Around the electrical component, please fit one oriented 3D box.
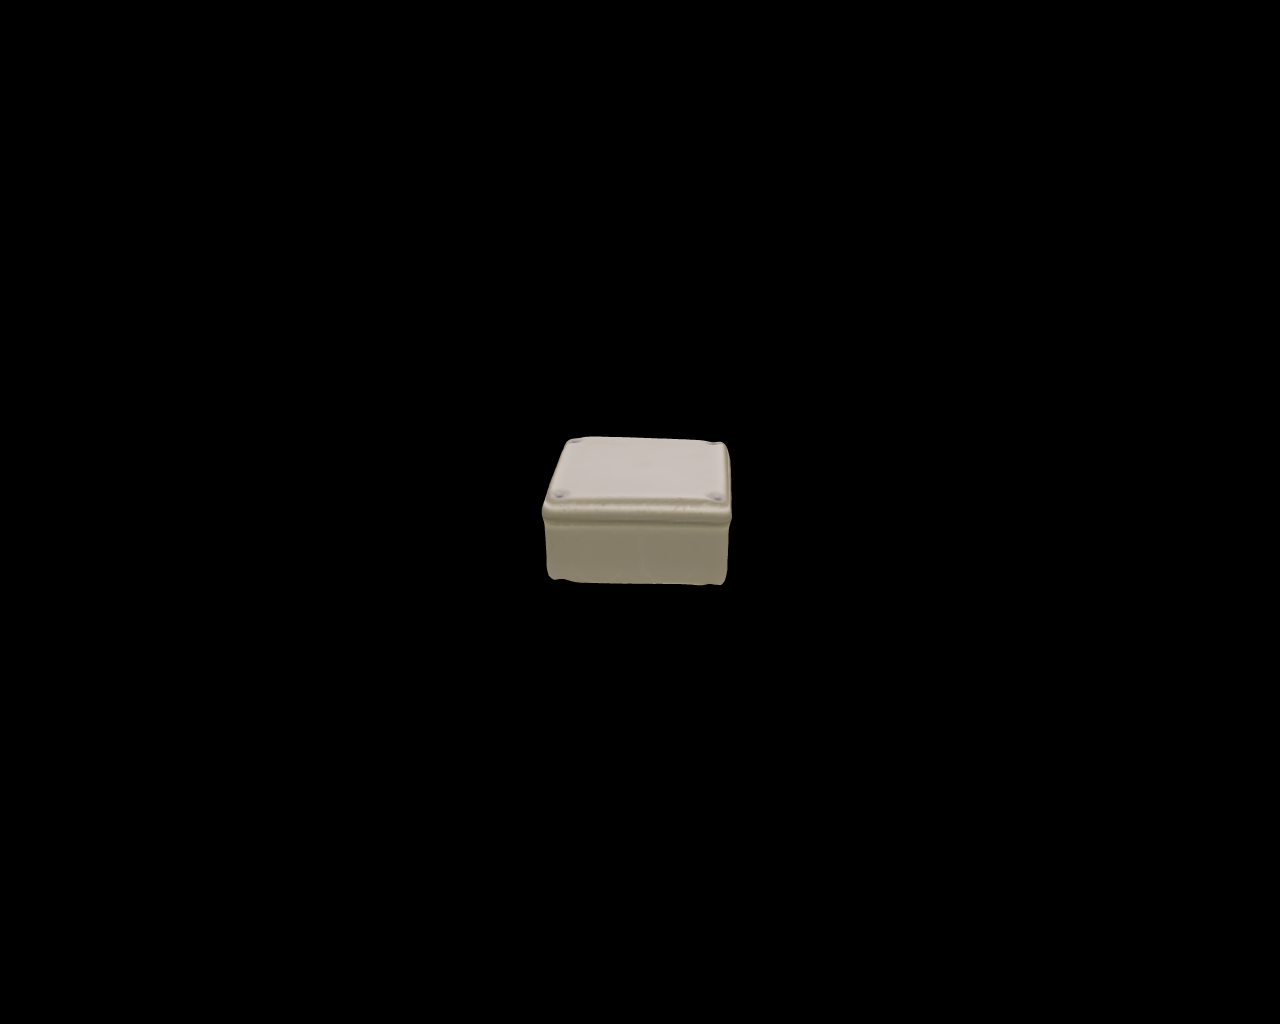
[{"bbox_3d":[0.001,-0.003,0.650,0.109,0.056,0.109,1,24,3],"label":"electrical component"}]
